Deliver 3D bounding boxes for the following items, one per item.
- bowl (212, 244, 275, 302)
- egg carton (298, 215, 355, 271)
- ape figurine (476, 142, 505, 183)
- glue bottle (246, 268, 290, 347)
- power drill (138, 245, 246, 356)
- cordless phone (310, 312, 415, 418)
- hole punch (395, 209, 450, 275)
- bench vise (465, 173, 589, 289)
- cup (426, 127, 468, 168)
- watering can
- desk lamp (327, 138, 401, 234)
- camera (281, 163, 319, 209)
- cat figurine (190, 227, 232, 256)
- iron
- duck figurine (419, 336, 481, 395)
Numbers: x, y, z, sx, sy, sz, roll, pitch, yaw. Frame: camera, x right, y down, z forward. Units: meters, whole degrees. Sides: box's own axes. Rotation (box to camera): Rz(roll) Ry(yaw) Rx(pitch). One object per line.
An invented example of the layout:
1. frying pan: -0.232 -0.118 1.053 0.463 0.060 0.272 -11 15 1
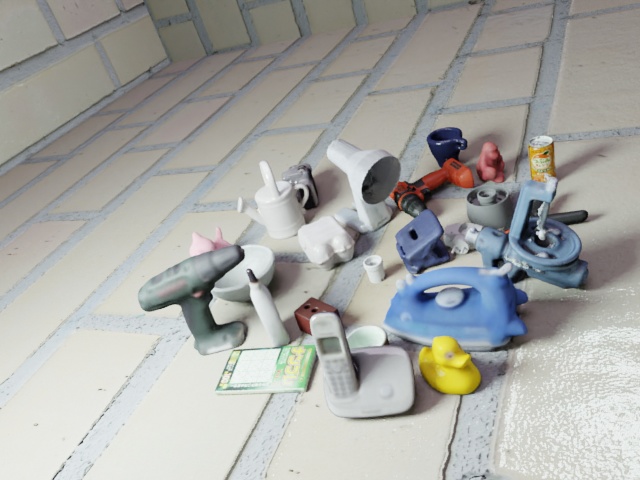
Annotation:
1. bowl: -0.170 0.086 1.271 0.167 0.075 0.167 -14 32 9
2. egg carton: 0.012 0.005 1.305 0.107 0.069 0.150 -25 32 -10
3. ape figurine: 0.410 -0.191 1.373 0.078 0.092 0.075 -35 35 -24
4. glue bottle: -0.106 0.122 1.086 0.037 0.173 0.078 -25 32 -9
5. power drill: -0.224 0.120 1.119 0.229 0.209 0.075 -16 32 6
6. cordless phone: 0.064 0.185 0.886 0.147 0.185 0.094 -10 33 14
7. hole punch: 0.206 0.002 1.185 0.101 0.091 0.108 -18 31 1
8. bench vise: 0.352 -0.010 1.001 0.206 0.220 0.121 -5 34 22
9. cup: 0.336 -0.229 1.469 0.092 0.095 0.117 -35 35 -24
10. watering can: -0.117 -0.103 1.419 0.173 0.194 0.100 -34 34 -22
11. desk lamp: 0.097 -0.125 1.322 0.118 0.214 0.202 -33 34 -21
12. camera: -0.082 -0.146 1.557 0.136 0.101 0.143 -16 32 5
13. cat figurine: -0.264 0.022 1.377 0.067 0.118 0.128 0 36 28
14. iron: 0.216 0.101 0.978 0.257 0.142 0.119 -4 34 22
15. duck figurine: 0.199 0.187 0.906 0.078 0.086 0.104 -39 37 -29
